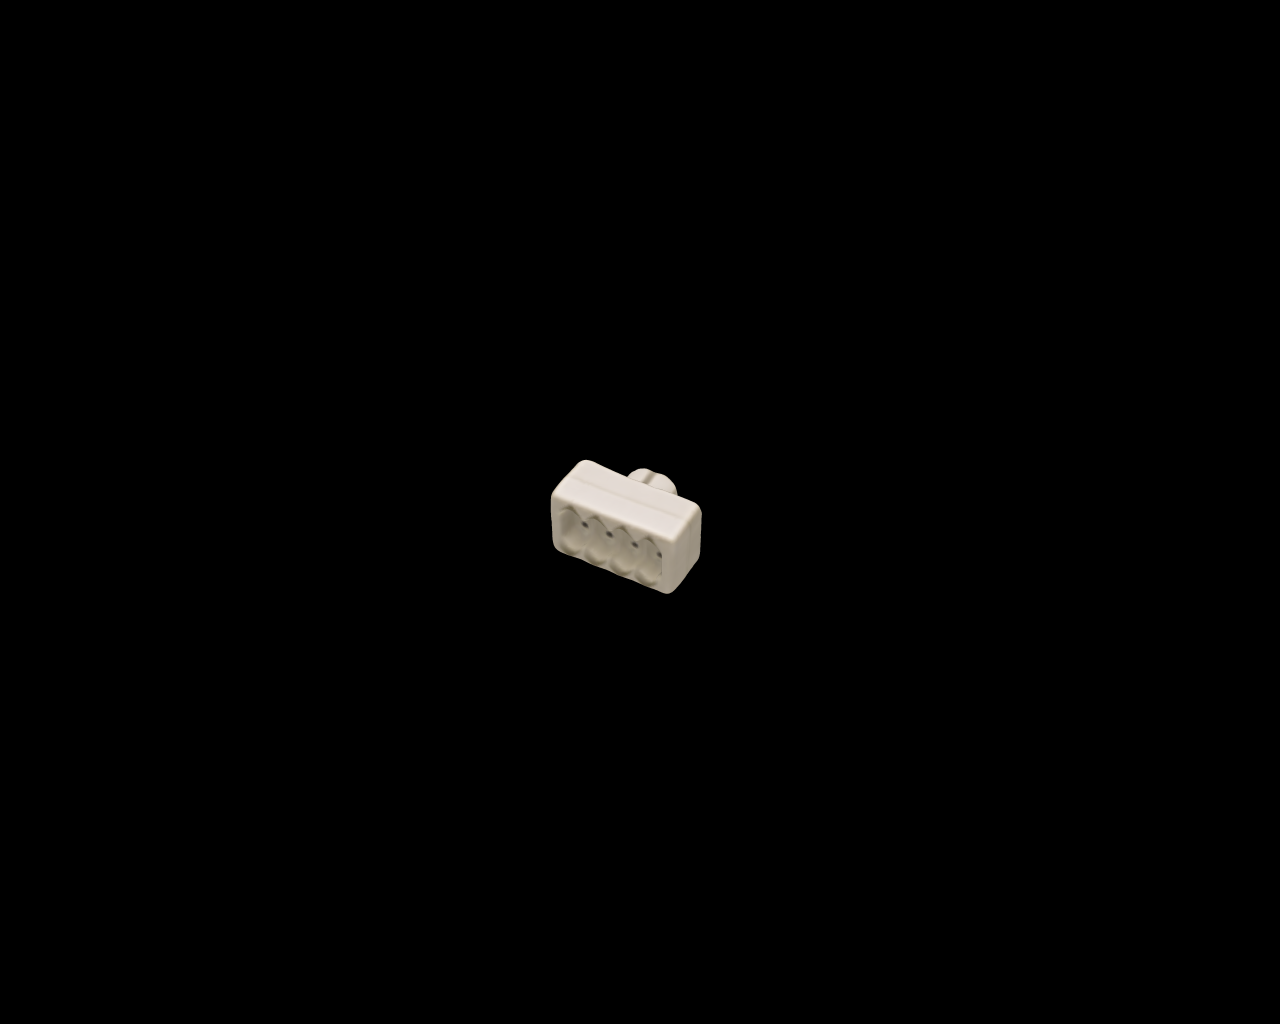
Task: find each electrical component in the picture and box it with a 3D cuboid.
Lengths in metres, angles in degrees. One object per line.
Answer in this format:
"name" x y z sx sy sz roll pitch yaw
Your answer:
"electrical component" 0.001 -0.003 0.650 0.083 0.047 0.076 22 49 21
